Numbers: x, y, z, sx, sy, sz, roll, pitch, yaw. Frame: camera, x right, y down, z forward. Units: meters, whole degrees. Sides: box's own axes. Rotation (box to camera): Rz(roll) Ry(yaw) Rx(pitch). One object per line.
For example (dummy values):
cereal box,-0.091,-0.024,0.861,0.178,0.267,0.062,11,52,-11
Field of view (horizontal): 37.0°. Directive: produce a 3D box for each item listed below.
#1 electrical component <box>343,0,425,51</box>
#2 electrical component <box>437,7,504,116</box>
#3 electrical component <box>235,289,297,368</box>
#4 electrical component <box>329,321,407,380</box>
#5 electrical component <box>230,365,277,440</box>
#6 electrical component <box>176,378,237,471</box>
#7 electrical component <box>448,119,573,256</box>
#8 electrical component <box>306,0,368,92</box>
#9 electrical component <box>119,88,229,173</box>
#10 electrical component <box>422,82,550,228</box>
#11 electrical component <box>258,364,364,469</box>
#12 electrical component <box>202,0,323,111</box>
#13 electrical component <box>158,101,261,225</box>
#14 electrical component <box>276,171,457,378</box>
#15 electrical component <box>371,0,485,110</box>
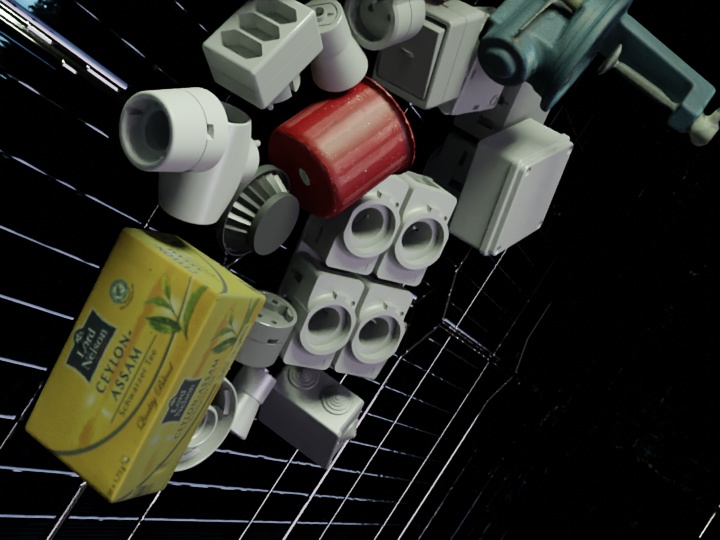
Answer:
electrical component,0.038,-0.238,0.810,0.074,0.052,0.138,-31,145,-47
electrical component,0.104,-0.193,1.000,0.100,0.048,0.099,-19,139,-53
electrical component,-0.088,0.051,0.927,0.055,0.055,0.047,-19,140,-56
electrical component,-0.006,0.064,1.098,0.078,0.057,0.113,-58,157,1
electrical component,-0.107,0.117,0.990,0.065,0.044,0.044,-57,157,-13
electrical component,-0.153,0.116,0.898,0.099,0.064,0.099,-28,133,-34
electrical component,0.149,-0.083,1.063,0.109,0.056,0.108,-28,143,-48
electrical component,-0.023,-0.169,0.796,0.044,0.044,0.065,-51,151,-15
electrical component,-0.120,-0.089,0.687,0.047,0.055,0.055,-12,130,-54
electrical component,0.134,-0.139,1.115,0.105,0.060,0.186,-15,133,-57
electrical component,-0.048,0.137,1.054,0.048,0.100,0.099,-48,167,-31
electrical component,-0.063,-0.141,0.741,0.065,0.047,0.076,-49,155,-19
electrical component,-0.098,-0.078,0.755,0.079,0.044,0.077,-18,135,-56
electrical component,0.000,0.000,0.962,0.105,0.060,0.186,13,108,-34
electrical component,0.052,-0.179,0.901,0.061,0.062,0.096,-29,144,-48
